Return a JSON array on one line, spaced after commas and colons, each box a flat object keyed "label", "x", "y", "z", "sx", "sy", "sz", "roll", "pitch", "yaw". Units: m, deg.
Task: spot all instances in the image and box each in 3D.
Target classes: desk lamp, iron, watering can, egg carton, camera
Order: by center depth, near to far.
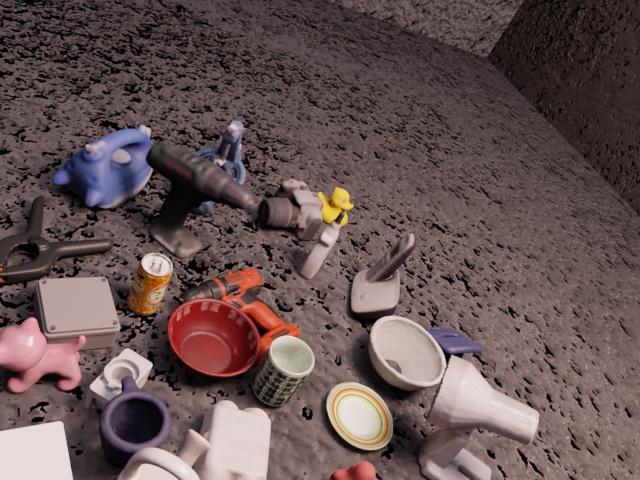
[{"label": "watering can", "x": -0.196, "y": 0.304, "z": 0.686, "sx": 0.101, "sy": 0.194, "sz": 0.173, "roll": 22, "pitch": 36, "yaw": -13}, {"label": "egg carton", "x": -0.127, "y": 0.309, "z": 0.837, "sx": 0.107, "sy": 0.069, "sz": 0.150, "roll": 19, "pitch": 37, "yaw": -16}, {"label": "desk lamp", "x": 0.254, "y": 0.321, "z": 0.976, "sx": 0.203, "sy": 0.213, "sz": 0.118, "roll": 34, "pitch": 35, "yaw": 5}, {"label": "iron", "x": -0.404, "y": -0.170, "z": 1.156, "sx": 0.118, "sy": 0.141, "sz": 0.259, "roll": 33, "pitch": 35, "yaw": 4}, {"label": "camera", "x": -0.073, "y": -0.080, "z": 1.324, "sx": 0.137, "sy": 0.100, "sz": 0.143, "roll": 1, "pitch": 45, "yaw": -35}]

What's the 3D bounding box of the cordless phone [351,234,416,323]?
[{"label": "cordless phone", "x": 0.143, "y": 0.079, "z": 1.215, "sx": 0.094, "sy": 0.185, "sz": 0.147, "roll": 22, "pitch": 36, "yaw": -12}]

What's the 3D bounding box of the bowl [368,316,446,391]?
[{"label": "bowl", "x": 0.160, "y": 0.236, "z": 1.132, "sx": 0.168, "sy": 0.074, "sz": 0.167, "roll": 20, "pitch": 37, "yaw": -15}]

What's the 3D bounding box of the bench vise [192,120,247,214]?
[{"label": "bench vise", "x": -0.216, "y": -0.188, "z": 1.247, "sx": 0.122, "sy": 0.219, "sz": 0.207, "roll": 15, "pitch": 38, "yaw": -20}]

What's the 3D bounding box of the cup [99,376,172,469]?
[{"label": "cup", "x": -0.262, "y": 0.256, "z": 0.781, "sx": 0.092, "sy": 0.095, "sz": 0.117, "roll": 2, "pitch": 44, "yaw": -34}]

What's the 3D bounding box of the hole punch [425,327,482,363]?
[{"label": "hole punch", "x": 0.269, "y": 0.223, "z": 1.214, "sx": 0.109, "sy": 0.091, "sz": 0.101, "roll": 5, "pitch": 42, "yaw": -32}]

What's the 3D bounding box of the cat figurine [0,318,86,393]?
[{"label": "cat figurine", "x": -0.390, "y": 0.154, "z": 0.792, "sx": 0.128, "sy": 0.117, "sz": 0.067, "roll": 2, "pitch": 44, "yaw": -34}]

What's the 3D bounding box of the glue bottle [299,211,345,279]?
[{"label": "glue bottle", "x": 0.011, "y": 0.004, "z": 1.220, "sx": 0.037, "sy": 0.173, "sz": 0.078, "roll": 31, "pitch": 35, "yaw": 1}]

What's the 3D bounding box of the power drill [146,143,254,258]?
[{"label": "power drill", "x": -0.245, "y": -0.071, "z": 1.094, "sx": 0.229, "sy": 0.208, "sz": 0.076, "roll": 38, "pitch": 36, "yaw": 10}]

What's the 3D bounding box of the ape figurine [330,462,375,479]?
[{"label": "ape figurine", "x": 0.057, "y": 0.373, "z": 0.875, "sx": 0.078, "sy": 0.092, "sz": 0.076, "roll": 33, "pitch": 35, "yaw": 3}]

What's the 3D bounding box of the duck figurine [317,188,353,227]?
[{"label": "duck figurine", "x": 0.036, "y": -0.094, "z": 1.433, "sx": 0.104, "sy": 0.086, "sz": 0.078, "roll": 36, "pitch": 35, "yaw": 7}]
